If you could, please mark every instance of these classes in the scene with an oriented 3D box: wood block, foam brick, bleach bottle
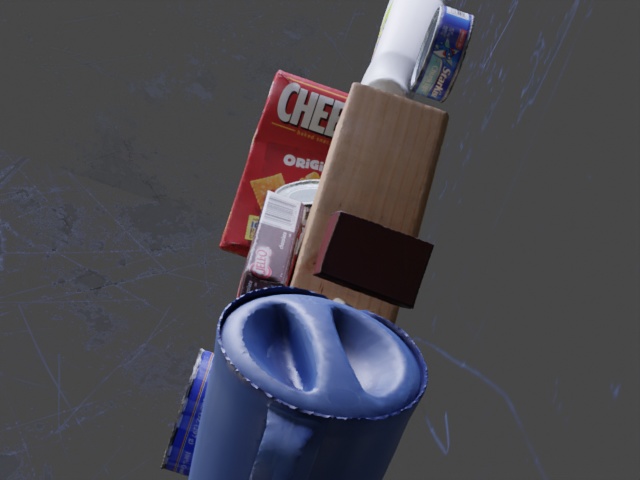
[{"bbox_3d":[0.036,-0.016,0.912,0.091,0.090,0.206,116,171,-67],"label":"wood block"},{"bbox_3d":[0.039,0.015,0.807,0.053,0.078,0.051,156,134,-85],"label":"foam brick"},{"bbox_3d":[0.079,-0.177,1.092,0.250,0.068,0.103,-67,-4,-56],"label":"bleach bottle"}]

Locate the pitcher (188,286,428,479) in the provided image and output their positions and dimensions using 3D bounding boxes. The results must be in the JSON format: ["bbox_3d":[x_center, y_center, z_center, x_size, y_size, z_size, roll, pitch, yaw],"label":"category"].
[{"bbox_3d":[-0.030,0.166,0.697,0.145,0.148,0.243,45,129,42],"label":"pitcher"}]

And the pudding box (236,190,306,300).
[{"bbox_3d":[-0.047,0.028,0.906,0.113,0.039,0.090,-75,4,-50],"label":"pudding box"}]

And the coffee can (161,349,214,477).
[{"bbox_3d":[-0.047,0.158,0.872,0.103,0.140,0.103,-163,92,-87],"label":"coffee can"}]

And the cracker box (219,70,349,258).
[{"bbox_3d":[-0.007,-0.066,1.227,0.072,0.164,0.214,172,116,-84],"label":"cracker box"}]

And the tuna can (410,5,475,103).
[{"bbox_3d":[0.113,-0.174,0.994,0.086,0.033,0.086,-163,92,-87],"label":"tuna can"}]

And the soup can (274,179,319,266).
[{"bbox_3d":[-0.007,0.001,1.011,0.068,0.068,0.102,-79,-15,-66],"label":"soup can"}]
